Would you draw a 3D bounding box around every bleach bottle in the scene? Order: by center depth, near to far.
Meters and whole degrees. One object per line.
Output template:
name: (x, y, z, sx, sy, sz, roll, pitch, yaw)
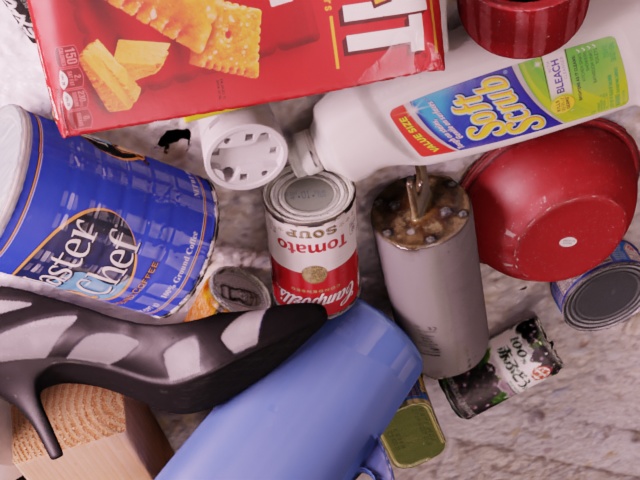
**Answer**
bleach bottle: (0.099, -0.095, 0.725, 0.251, 0.068, 0.102, -21, 137, 6)

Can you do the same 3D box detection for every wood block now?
wood block: (-0.177, 0.191, 0.898, 0.091, 0.090, 0.206, -18, 137, -1)

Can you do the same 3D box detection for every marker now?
marker: (-0.171, -0.134, 0.623, 0.020, 0.020, 0.121, -23, 137, 4)

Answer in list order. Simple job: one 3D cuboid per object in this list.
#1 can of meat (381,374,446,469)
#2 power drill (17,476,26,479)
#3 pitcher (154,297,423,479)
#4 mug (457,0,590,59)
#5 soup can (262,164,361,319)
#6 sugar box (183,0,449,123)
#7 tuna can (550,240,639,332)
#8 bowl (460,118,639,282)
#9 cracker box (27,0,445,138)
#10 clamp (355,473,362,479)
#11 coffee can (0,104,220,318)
can of meat: (0.068, 0.139, 0.933, 0.057, 0.084, 0.102, -22, 137, 4)
power drill: (-0.339, 0.247, 0.925, 0.184, 0.057, 0.188, 12, 126, -24)
pitcher: (-0.019, 0.164, 0.817, 0.149, 0.145, 0.242, 45, 72, -22)
mug: (0.126, -0.171, 0.637, 0.093, 0.117, 0.081, 18, 168, 14)
soup can: (-0.005, 0.001, 0.781, 0.068, 0.068, 0.102, -12, 136, -8)
sugar box: (-0.011, -0.139, 0.653, 0.176, 0.048, 0.093, -15, 135, -2)
tuna can: (0.245, 0.039, 0.929, 0.086, 0.034, 0.086, -9, 136, -9)
bowl: (0.186, -0.018, 0.836, 0.162, 0.055, 0.162, -9, 136, -9)
cracker box: (-0.049, -0.154, 0.564, 0.213, 0.072, 0.164, -11, 110, -7)
clamp: (0.002, 0.221, 0.956, 0.164, 0.036, 0.210, 3, 123, -40)
coffee can: (-0.151, -0.016, 0.689, 0.140, 0.103, 0.103, 20, 124, -34)
